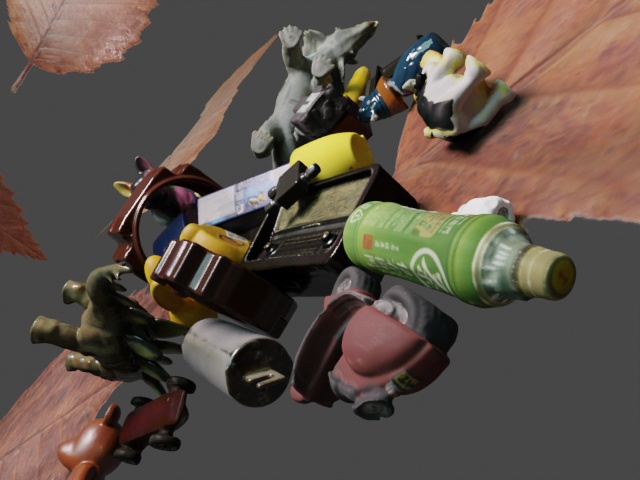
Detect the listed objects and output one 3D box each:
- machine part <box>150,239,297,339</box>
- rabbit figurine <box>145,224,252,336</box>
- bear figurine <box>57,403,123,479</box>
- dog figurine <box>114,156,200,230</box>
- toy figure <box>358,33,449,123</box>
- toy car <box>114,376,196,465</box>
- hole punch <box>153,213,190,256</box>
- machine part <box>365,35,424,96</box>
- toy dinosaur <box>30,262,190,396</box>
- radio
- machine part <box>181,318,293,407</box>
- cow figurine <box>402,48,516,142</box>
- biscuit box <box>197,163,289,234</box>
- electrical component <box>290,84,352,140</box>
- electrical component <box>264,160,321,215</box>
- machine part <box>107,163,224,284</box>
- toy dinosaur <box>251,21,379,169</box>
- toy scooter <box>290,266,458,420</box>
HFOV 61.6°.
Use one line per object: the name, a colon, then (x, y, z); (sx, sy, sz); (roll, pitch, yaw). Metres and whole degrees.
machine part: (-0.116, 0.062, 0.655); (0.179, 0.179, 0.056); (0, 59, 60)
rabbit figurine: (-0.173, 0.071, 0.791); (0.122, 0.162, 0.173); (45, 115, 53)
bear figurine: (-0.346, 0.329, 0.741); (0.196, 0.132, 0.120); (-97, 19, -49)
dog figurine: (-0.332, -0.087, 1.169); (0.108, 0.219, 0.192); (-47, 25, 3)
toy figure: (0.116, -0.218, 0.756); (0.154, 0.057, 0.064); (-42, 22, 31)
toy car: (-0.218, 0.244, 0.720); (0.202, 0.053, 0.089); (-34, 35, 43)
hole punch: (-0.278, 0.024, 1.085); (0.142, 0.092, 0.116); (-40, 31, 18)
machine part: (0.119, -0.263, 0.837); (0.139, 0.039, 0.084); (-31, 26, 41)
toy dinosaur: (-0.287, 0.132, 0.763); (0.470, 0.199, 0.105); (103, -176, -61)
radio: (-0.001, -0.002, 0.647); (0.230, 0.073, 0.131); (-10, 47, 57)
machine part: (-0.103, 0.138, 0.634); (0.243, 0.079, 0.079); (-2, 54, 60)
cow figurine: (0.146, -0.167, 0.629); (0.098, 0.068, 0.167); (-52, 23, 15)
biscuit box: (-0.093, -0.059, 0.823); (0.203, 0.062, 0.059); (-17, 69, 26)
electrical component: (-0.006, -0.190, 0.809); (0.075, 0.047, 0.119); (-52, 18, -3)
electrical component: (-0.035, -0.072, 0.687); (0.094, 0.021, 0.063); (-39, 27, 27)
machine part: (-0.234, -0.013, 0.915); (0.087, 0.201, 0.201); (-1, 55, 57)
toy dinosaur: (-0.035, -0.227, 0.961); (0.192, 0.131, 0.404); (25, -92, -80)
toy scooter: (0.031, 0.097, 0.458); (0.135, 0.075, 0.184); (-54, 21, -6)
